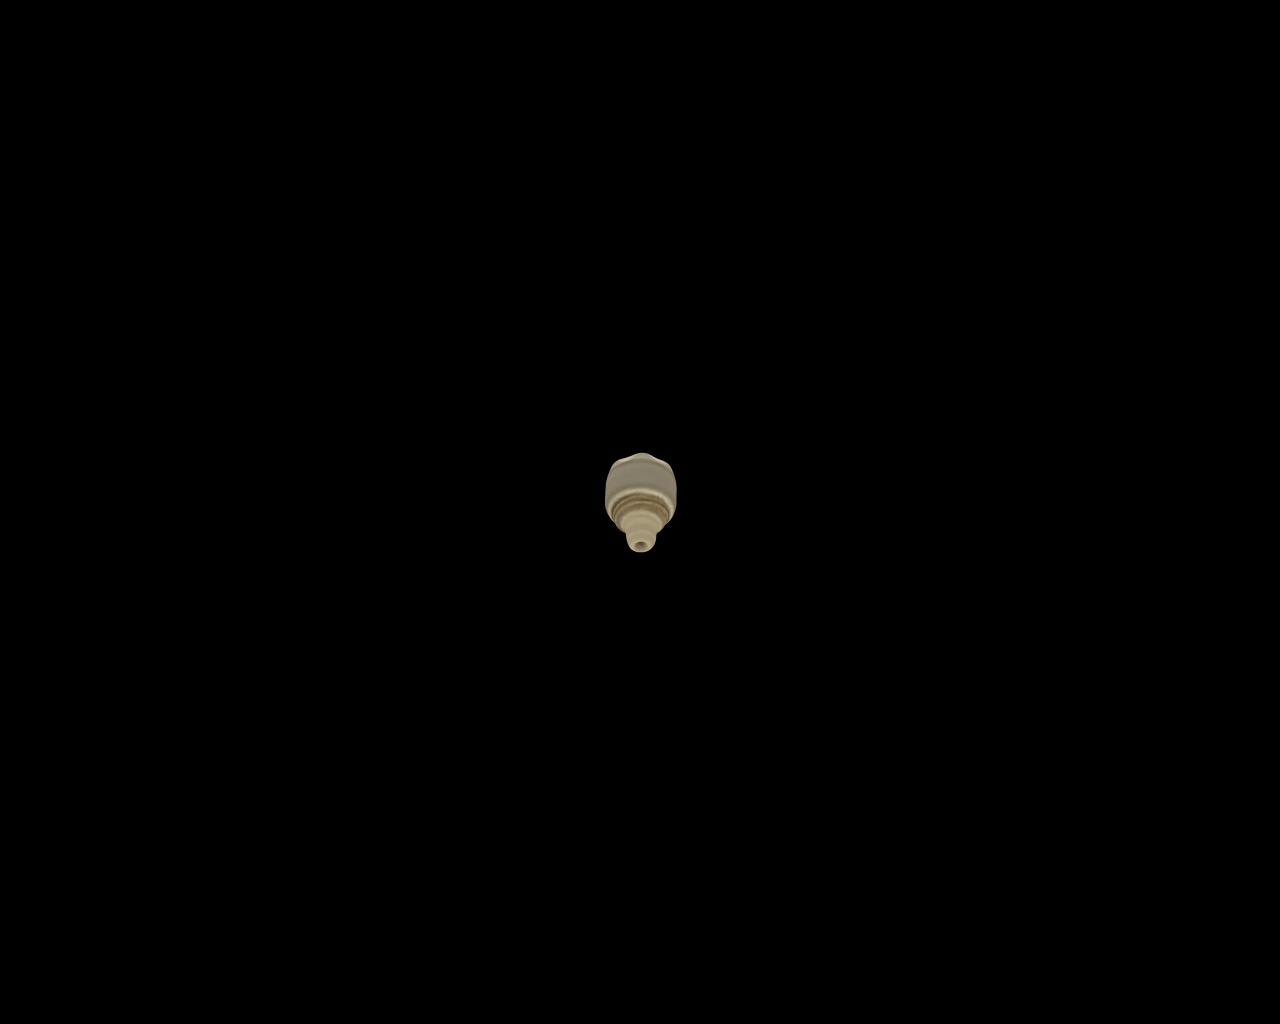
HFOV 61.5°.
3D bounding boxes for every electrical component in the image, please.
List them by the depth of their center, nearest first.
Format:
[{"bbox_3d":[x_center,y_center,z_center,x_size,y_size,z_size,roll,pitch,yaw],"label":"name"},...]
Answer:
[{"bbox_3d":[0.001,-0.003,0.650,0.043,0.062,0.043,0,-40,0],"label":"electrical component"}]
